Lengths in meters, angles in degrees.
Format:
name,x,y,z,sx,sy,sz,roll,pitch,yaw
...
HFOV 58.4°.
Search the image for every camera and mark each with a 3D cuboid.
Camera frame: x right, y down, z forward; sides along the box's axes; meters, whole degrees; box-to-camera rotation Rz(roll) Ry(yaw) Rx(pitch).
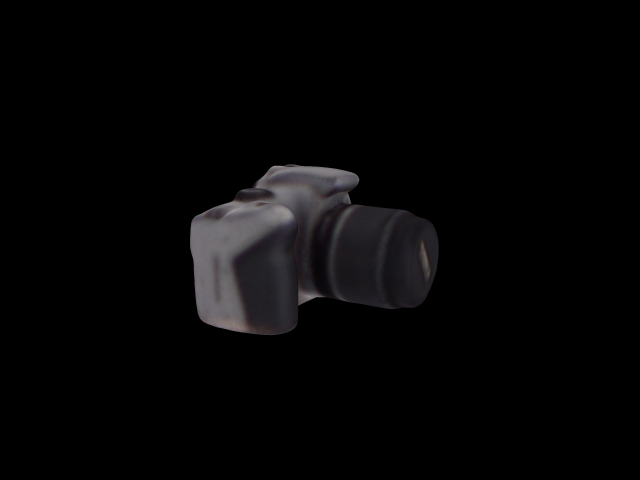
name,x,y,z,sx,sy,sz,roll,pitch,yaw
camera,0.004,0.001,0.400,0.136,0.101,0.143,8,15,31
